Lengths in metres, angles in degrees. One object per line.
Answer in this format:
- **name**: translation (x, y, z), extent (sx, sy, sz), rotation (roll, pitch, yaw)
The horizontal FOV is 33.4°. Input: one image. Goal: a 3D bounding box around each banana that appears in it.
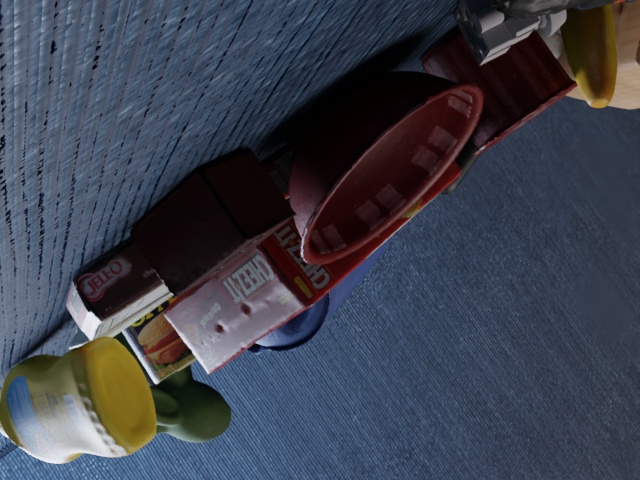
- **banana**: translation (0.196, -0.162, 0.778), extent (0.037, 0.069, 0.197), rotation (-19, -157, 21)

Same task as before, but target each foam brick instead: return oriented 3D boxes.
- **foam brick**: translation (-0.065, -0.010, 0.642), extent (0.078, 0.051, 0.052), rotation (-36, 177, 39)

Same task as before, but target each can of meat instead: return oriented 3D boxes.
- **can of meat**: translation (-0.136, 0.076, 1.009), extent (0.102, 0.084, 0.057), rotation (-33, 176, -2)

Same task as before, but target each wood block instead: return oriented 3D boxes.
- **wood block**: translation (0.266, -0.166, 0.875), extent (0.206, 0.090, 0.091), rotation (-153, -105, -83)

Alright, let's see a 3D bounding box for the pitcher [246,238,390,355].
- **pitcher**: translation (-0.006, 0.004, 1.115), extent (0.149, 0.145, 0.242), rotation (-22, -172, 27)

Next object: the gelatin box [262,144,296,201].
- **gelatin box**: translation (-0.042, -0.034, 0.776), extent (0.089, 0.030, 0.073), rotation (-35, 180, -21)

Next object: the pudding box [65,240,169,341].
- **pudding box**: translation (-0.116, 0.019, 0.724), extent (0.113, 0.039, 0.090), rotation (-32, 178, -21)

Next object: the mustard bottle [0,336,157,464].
- **mustard bottle**: translation (-0.224, 0.144, 0.919), extent (0.192, 0.096, 0.058), rotation (-17, -170, 42)

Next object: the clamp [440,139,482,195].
- **clamp**: translation (0.183, -0.142, 1.046), extent (0.164, 0.036, 0.210), rotation (-54, 178, -46)

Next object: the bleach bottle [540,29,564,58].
- **bleach bottle**: translation (0.123, -0.124, 0.947), extent (0.251, 0.068, 0.102), rotation (-40, 169, 33)

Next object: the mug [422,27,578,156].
- **mug**: translation (0.128, -0.120, 0.788), extent (0.093, 0.081, 0.117), rotation (-35, 177, 2)

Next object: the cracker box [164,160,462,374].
- **cracker box**: translation (-0.006, 0.001, 0.860), extent (0.213, 0.072, 0.164), rotation (-39, -179, -40)

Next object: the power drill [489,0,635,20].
- **power drill**: translation (0.193, -0.184, 0.554), extent (0.184, 0.057, 0.188), rotation (-22, 173, -20)

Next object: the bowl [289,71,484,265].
- **bowl**: translation (0.032, -0.058, 0.709), extent (0.162, 0.055, 0.162), rotation (-38, 161, -15)
